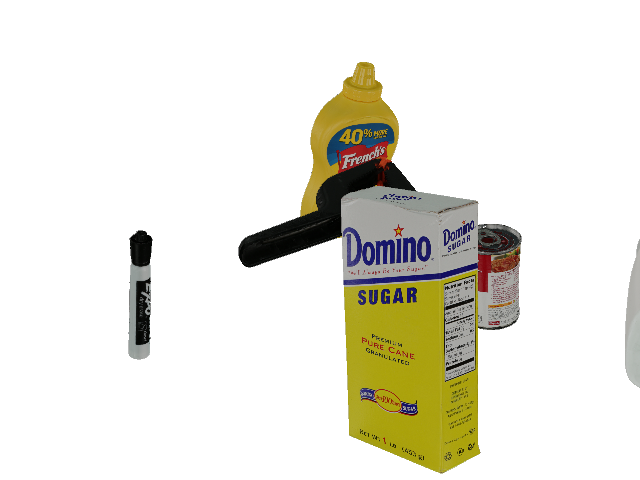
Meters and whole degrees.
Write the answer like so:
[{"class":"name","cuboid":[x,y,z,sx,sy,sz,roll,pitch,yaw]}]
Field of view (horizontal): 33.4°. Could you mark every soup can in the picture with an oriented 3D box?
[{"class":"soup can","cuboid":[0.192,0.041,1.207,0.068,0.102,0.068,-4,28,2]}]

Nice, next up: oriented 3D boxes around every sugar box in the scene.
[{"class":"sugar box","cuboid":[0.059,0.057,0.714,0.048,0.176,0.094,-17,19,-39]}]

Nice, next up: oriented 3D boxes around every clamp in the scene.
[{"class":"clamp","cuboid":[0.044,-0.016,0.931,0.165,0.036,0.209,15,32,17]}]

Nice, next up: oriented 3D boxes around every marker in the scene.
[{"class":"marker","cuboid":[-0.155,0.047,0.914,0.020,0.121,0.020,5,27,-3]}]

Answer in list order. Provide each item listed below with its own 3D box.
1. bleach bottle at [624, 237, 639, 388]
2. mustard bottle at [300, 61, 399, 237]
[{"class":"bleach bottle","cuboid":[0.274,0.034,0.760,0.103,0.068,0.250,9,21,17]},{"class":"mustard bottle","cuboid":[0.035,-0.098,1.140,0.096,0.192,0.058,-6,32,-22]}]
